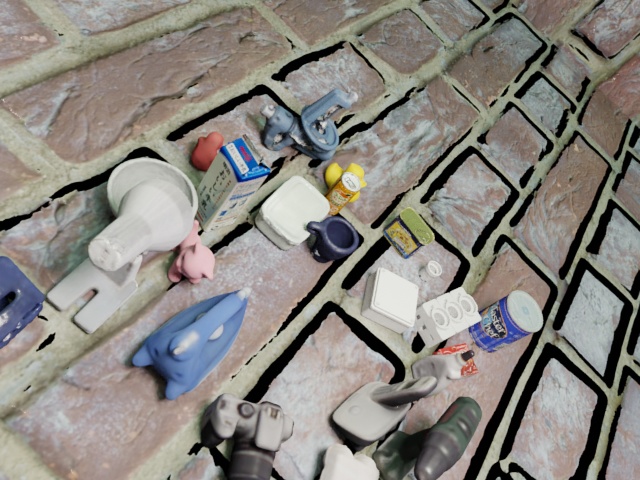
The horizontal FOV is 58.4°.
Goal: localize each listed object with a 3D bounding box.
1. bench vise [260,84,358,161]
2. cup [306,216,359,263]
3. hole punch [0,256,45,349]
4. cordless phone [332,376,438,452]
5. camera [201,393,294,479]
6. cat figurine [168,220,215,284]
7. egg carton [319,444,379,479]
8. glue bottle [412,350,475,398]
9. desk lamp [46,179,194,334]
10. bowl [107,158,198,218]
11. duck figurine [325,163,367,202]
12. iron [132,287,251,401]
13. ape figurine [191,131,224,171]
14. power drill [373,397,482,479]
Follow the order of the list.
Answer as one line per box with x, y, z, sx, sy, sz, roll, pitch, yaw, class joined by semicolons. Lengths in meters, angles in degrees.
-0.022;-0.270;1.305;0.208;0.219;0.121;-2;62;-33;bench vise
0.011;0.004;1.231;0.118;0.094;0.091;22;51;-19;cup
-0.479;0.094;0.861;0.101;0.091;0.109;38;48;-6;hole punch
0.122;0.303;1.045;0.148;0.184;0.094;-32;80;-42;cordless phone
-0.118;0.334;0.928;0.143;0.100;0.137;23;51;-18;camera
-0.230;0.025;1.047;0.067;0.117;0.127;8;57;-28;cat figurine
0.042;0.436;0.984;0.107;0.069;0.150;28;49;-14;egg carton
0.255;0.261;1.165;0.037;0.172;0.078;6;58;-29;glue bottle
-0.318;0.021;0.929;0.118;0.213;0.203;39;48;-4;desk lamp
-0.321;-0.068;1.079;0.168;0.074;0.167;17;53;-23;bowl
0.068;-0.152;1.375;0.104;0.086;0.078;47;48;3;duck figurine
-0.187;0.144;0.981;0.118;0.141;0.259;45;48;1;iron
-0.229;-0.192;1.208;0.076;0.092;0.078;-23;75;-40;ape figurine
0.190;0.373;1.026;0.230;0.208;0.075;-31;79;-41;power drill
